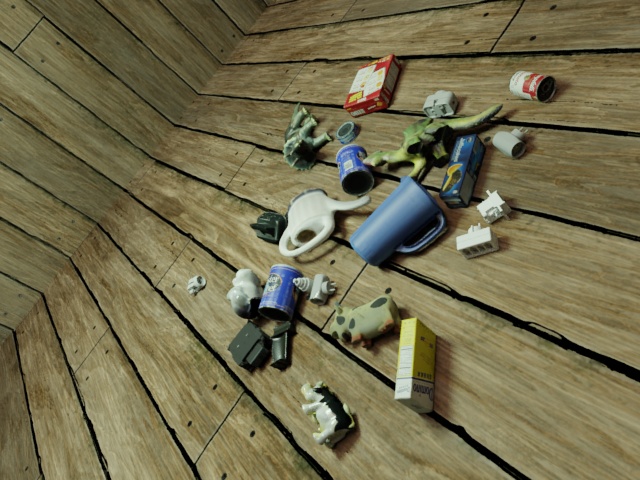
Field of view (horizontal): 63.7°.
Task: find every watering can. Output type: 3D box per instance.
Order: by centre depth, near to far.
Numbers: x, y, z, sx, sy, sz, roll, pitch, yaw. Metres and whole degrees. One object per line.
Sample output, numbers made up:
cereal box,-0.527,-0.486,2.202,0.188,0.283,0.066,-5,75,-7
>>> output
watering can,0.005,-0.081,1.609,0.344,0.102,0.230,-35,38,18

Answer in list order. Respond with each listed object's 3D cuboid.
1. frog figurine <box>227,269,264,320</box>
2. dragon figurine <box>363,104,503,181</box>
frog figurine,-0.230,0.164,1.592,0.162,0.138,0.120,44,121,35
dragon figurine,0.316,-0.313,1.523,0.408,0.120,0.248,-30,31,10
